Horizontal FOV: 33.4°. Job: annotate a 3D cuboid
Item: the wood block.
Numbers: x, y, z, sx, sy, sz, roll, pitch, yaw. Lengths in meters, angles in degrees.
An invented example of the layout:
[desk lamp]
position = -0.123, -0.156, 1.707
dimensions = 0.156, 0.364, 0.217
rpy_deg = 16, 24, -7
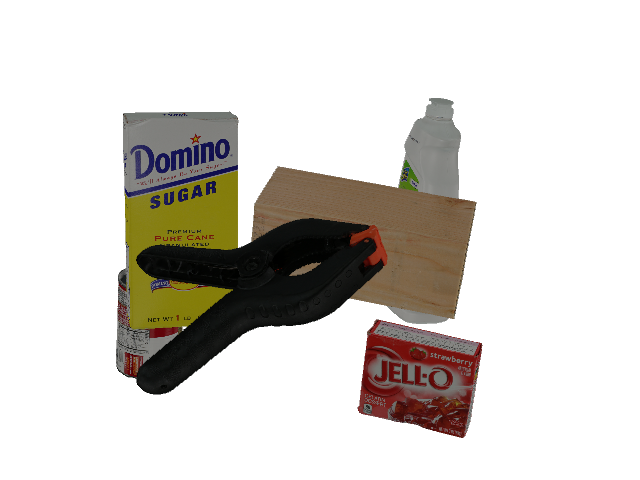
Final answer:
[wood block]
position = 0.042, 0.001, 1.060
dimensions = 0.206, 0.090, 0.090
rpy_deg = 11, 30, 9

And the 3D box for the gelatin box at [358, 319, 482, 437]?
[gelatin box]
position = 0.077, 0.109, 0.839
dimensions = 0.089, 0.073, 0.030
rpy_deg = 12, 23, 15

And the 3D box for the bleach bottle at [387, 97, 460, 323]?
[bleach bottle]
position = 0.124, -0.037, 1.234
dimensions = 0.068, 0.251, 0.103
rpy_deg = -1, 22, -22

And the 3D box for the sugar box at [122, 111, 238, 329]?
[sugar box]
position = -0.116, -0.017, 0.888
dimensions = 0.093, 0.176, 0.048
rpy_deg = -3, 16, -14

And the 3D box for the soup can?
[soup can]
position = -0.174, 0.084, 1.088
dimensions = 0.068, 0.102, 0.068
rpy_deg = 5, 20, -2

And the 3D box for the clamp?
[clamp]
position = -0.043, 0.036, 0.668
dimensions = 0.172, 0.120, 0.039
rpy_deg = -13, -41, 15
